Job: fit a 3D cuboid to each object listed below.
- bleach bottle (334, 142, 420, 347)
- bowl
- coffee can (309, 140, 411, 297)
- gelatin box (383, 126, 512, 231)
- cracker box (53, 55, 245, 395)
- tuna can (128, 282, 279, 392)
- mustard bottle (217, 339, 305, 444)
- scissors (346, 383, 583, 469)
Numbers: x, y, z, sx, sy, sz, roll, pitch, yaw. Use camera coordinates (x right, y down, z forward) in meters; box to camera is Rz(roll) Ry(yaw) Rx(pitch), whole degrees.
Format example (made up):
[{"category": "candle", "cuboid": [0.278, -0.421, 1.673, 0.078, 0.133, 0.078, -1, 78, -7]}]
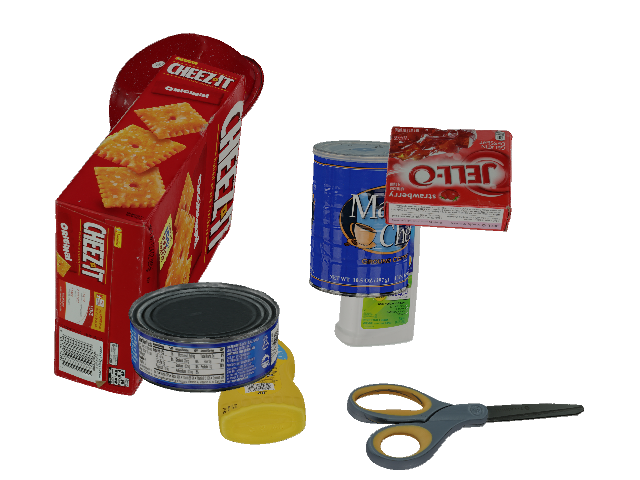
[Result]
[{"category": "bleach bottle", "cuboid": [0.074, 0.004, 1.338, 0.102, 0.251, 0.068, -3, 16, -19]}, {"category": "bowl", "cuboid": [-0.137, -0.143, 0.990, 0.162, 0.055, 0.162, -17, 38, 14]}, {"category": "coffee can", "cuboid": [0.041, -0.024, 1.070, 0.103, 0.140, 0.103, 2, 13, -1]}, {"category": "gelatin box", "cuboid": [0.092, -0.046, 0.767, 0.089, 0.073, 0.030, 3, -37, 7]}, {"category": "cracker box", "cuboid": [-0.123, -0.015, 0.800, 0.072, 0.164, 0.213, 16, 38, 7]}, {"category": "tuna can", "cuboid": [-0.066, 0.055, 0.612, 0.086, 0.034, 0.086, 1, 18, -1]}, {"category": "mustard bottle", "cuboid": [-0.076, 0.157, 1.244, 0.096, 0.058, 0.191, -6, 29, -7]}, {"category": "scissors", "cuboid": [0.121, 0.158, 0.881, 0.202, 0.016, 0.096, 8, 38, 3]}]
